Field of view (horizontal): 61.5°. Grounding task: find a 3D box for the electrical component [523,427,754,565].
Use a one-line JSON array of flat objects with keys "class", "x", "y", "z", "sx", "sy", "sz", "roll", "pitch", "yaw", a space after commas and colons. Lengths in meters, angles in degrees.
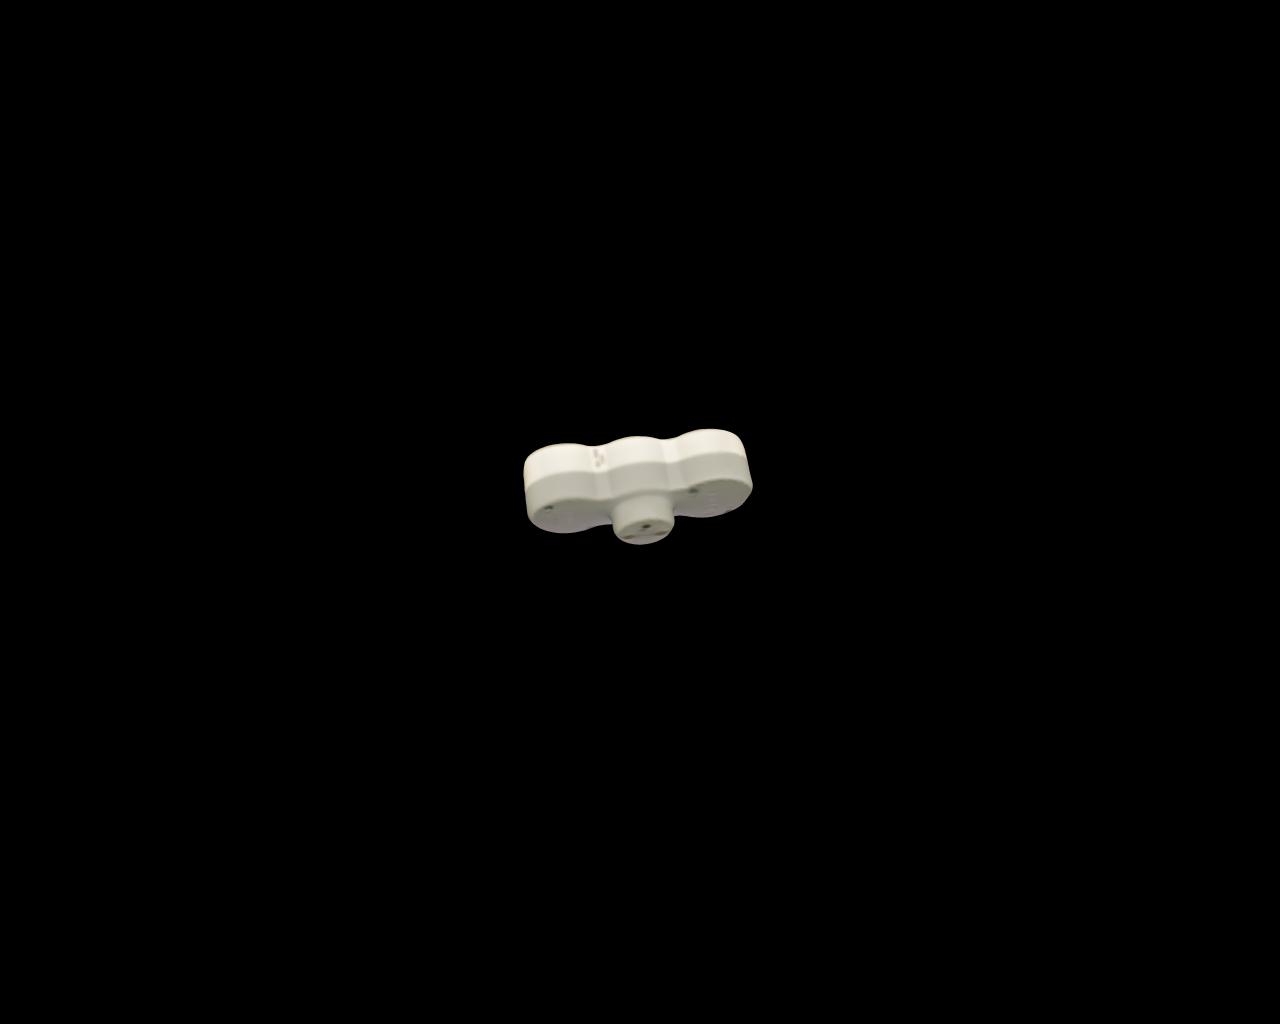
[{"class": "electrical component", "x": 0.001, "y": -0.003, "z": 0.650, "sx": 0.138, "sy": 0.074, "sz": 0.052, "roll": -6, "pitch": -27, "yaw": -3}]
